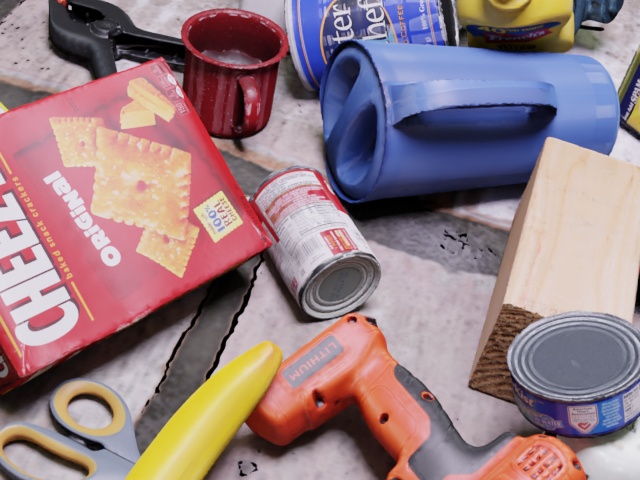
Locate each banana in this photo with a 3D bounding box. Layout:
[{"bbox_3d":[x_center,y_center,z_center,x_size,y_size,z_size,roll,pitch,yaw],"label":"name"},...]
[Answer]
[{"bbox_3d":[-0.082,0.138,0.616,0.037,0.070,0.197,51,45,-21],"label":"banana"}]

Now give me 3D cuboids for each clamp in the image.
[{"bbox_3d":[-0.198,-0.177,0.979,0.172,0.039,0.120,26,38,22],"label":"clamp"}]

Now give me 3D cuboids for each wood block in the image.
[{"bbox_3d":[0.185,0.025,0.804,0.090,0.091,0.205,19,42,7],"label":"wood block"}]

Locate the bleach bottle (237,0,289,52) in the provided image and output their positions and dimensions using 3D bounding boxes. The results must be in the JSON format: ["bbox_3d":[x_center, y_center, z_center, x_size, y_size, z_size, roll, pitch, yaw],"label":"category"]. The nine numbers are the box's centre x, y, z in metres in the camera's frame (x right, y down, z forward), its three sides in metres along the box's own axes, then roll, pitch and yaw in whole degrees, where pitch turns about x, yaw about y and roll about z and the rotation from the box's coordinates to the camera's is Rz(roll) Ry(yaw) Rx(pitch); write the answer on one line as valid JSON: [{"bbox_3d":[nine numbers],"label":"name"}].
[{"bbox_3d":[-0.032,-0.308,1.000,0.068,0.251,0.102,10,42,-3],"label":"bleach bottle"}]

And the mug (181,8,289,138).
[{"bbox_3d":[-0.074,-0.136,0.928,0.093,0.082,0.117,-8,46,-22],"label":"mug"}]

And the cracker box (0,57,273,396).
[{"bbox_3d":[-0.161,-0.017,0.733,0.213,0.072,0.164,-29,88,-37],"label":"cracker box"}]

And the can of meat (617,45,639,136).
[{"bbox_3d":[0.334,-0.135,1.008,0.057,0.102,0.084,-22,54,-33],"label":"can of meat"}]

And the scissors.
[{"bbox_3d":[-0.102,0.141,0.666,0.202,0.016,0.096,15,42,3],"label":"scissors"}]

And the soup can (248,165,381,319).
[{"bbox_3d":[-0.005,0.001,0.804,0.068,0.068,0.102,-11,47,-24],"label":"soup can"}]

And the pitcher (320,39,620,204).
[{"bbox_3d":[0.133,-0.104,0.900,0.242,0.145,0.149,-5,40,-22],"label":"pitcher"}]

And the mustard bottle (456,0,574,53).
[{"bbox_3d":[0.166,-0.196,0.908,0.096,0.058,0.191,3,-3,14],"label":"mustard bottle"}]

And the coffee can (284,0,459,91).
[{"bbox_3d":[0.049,-0.197,0.973,0.140,0.103,0.102,-7,39,16],"label":"coffee can"}]

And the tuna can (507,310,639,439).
[{"bbox_3d":[0.161,0.083,0.662,0.086,0.034,0.086,-11,31,7],"label":"tuna can"}]

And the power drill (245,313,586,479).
[{"bbox_3d":[0.037,0.145,0.649,0.184,0.057,0.188,-35,56,-20],"label":"power drill"}]

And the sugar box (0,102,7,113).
[{"bbox_3d":[-0.247,-0.042,0.814,0.093,0.048,0.176,-26,57,-35],"label":"sugar box"}]
